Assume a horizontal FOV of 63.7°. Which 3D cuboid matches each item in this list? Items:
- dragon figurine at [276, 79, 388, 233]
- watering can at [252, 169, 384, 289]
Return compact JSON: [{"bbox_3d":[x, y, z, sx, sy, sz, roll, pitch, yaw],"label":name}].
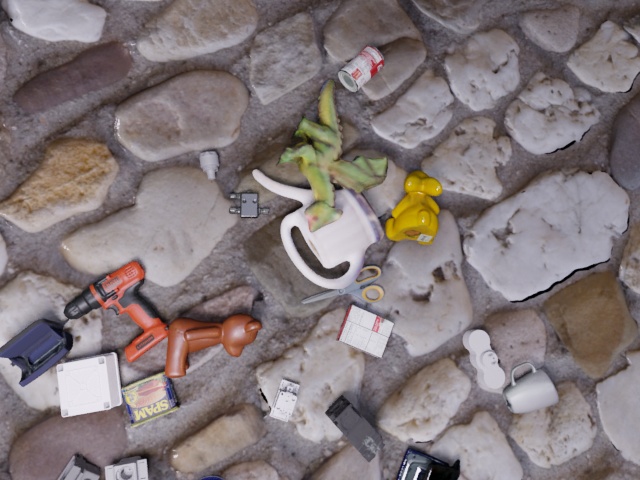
[{"bbox_3d":[0.043,-0.198,1.189,0.243,0.120,0.418,28,62,-2],"label":"dragon figurine"},{"bbox_3d":[0.004,-0.060,1.190,0.225,0.102,0.351,-27,76,-12],"label":"watering can"}]
